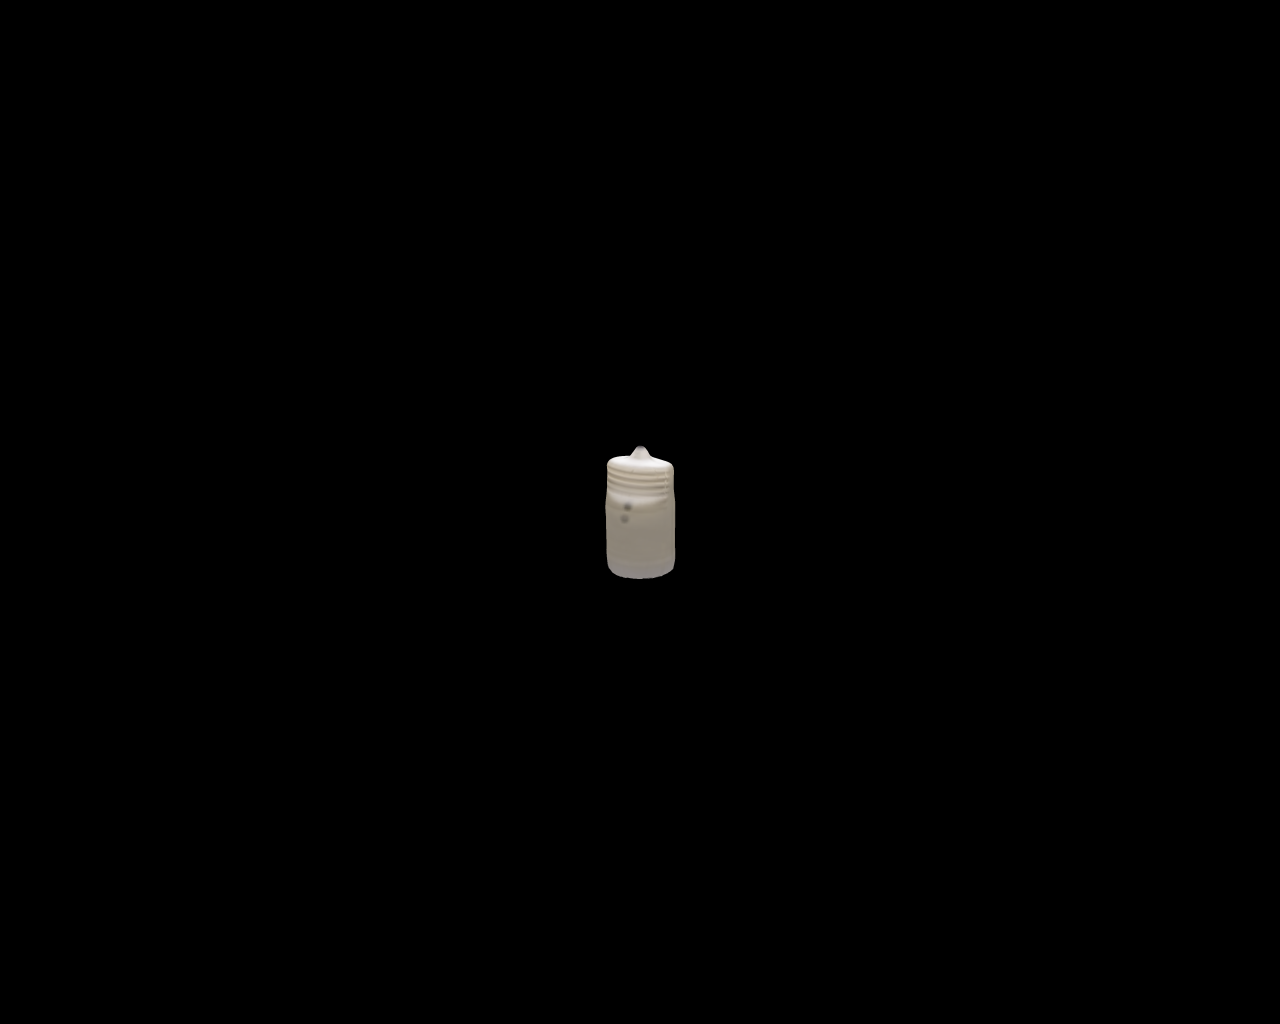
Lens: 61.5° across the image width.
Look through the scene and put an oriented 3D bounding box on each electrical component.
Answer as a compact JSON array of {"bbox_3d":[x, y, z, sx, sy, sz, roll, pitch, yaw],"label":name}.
[{"bbox_3d":[0.001,-0.003,0.650,0.043,0.080,0.043,0,18,0],"label":"electrical component"}]
